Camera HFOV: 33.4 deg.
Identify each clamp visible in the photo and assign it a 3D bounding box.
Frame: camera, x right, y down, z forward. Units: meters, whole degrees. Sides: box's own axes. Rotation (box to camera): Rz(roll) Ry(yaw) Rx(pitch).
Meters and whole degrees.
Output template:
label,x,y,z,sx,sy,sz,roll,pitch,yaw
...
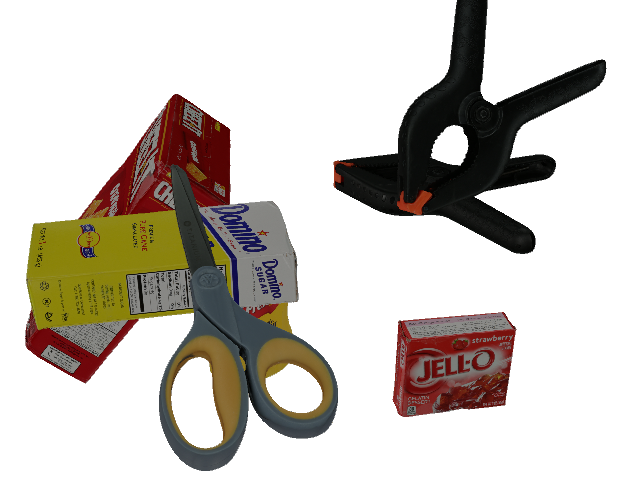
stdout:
label,x,y,z,sx,sy,sz,roll,pitch,yaw
clamp,0.117,-0.086,0.730,0.120,0.171,0.039,26,3,-5
clamp,0.117,-0.053,1.004,0.210,0.036,0.164,13,32,21

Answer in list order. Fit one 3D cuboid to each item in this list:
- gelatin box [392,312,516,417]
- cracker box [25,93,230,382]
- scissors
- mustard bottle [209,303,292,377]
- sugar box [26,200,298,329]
label,x,y,z,sx,sy,sz,roll,pitch,yaw
gelatin box,0.103,0.097,0.830,0.089,0.073,0.030,-4,29,-12
cracker box,-0.167,-0.006,0.935,0.072,0.214,0.164,33,21,-20
scissors,-0.040,0.031,0.561,0.096,0.201,0.016,4,-44,-5
mustard bottle,-0.075,0.057,1.145,0.096,0.192,0.058,-17,31,-31
sugar box,-0.109,0.014,0.737,0.176,0.048,0.093,-8,27,-8
